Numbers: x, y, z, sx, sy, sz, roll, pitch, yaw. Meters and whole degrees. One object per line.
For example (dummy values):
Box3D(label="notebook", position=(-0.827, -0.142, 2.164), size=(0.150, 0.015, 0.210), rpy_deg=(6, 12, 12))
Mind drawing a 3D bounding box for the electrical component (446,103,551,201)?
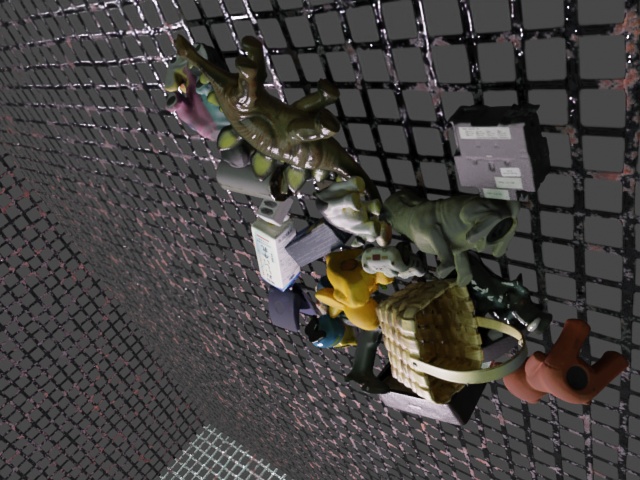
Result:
Box3D(label="electrical component", position=(0.243, -0.115, 0.726), size=(0.115, 0.058, 0.134), rpy_deg=(14, 139, 42))

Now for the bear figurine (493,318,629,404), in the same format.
Box3D(label="bear figurine", position=(0.399, 0.220, 0.924), size=(0.120, 0.132, 0.196), rpy_deg=(42, 167, 5))

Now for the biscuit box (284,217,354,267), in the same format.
Box3D(label="biscuit box", position=(-0.002, -0.003, 1.140), size=(0.062, 0.059, 0.203), rpy_deg=(48, 148, -9))

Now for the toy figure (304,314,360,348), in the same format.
Box3D(label="toy figure", position=(0.026, 0.219, 1.289), size=(0.089, 0.180, 0.082), rpy_deg=(-13, 76, 33))

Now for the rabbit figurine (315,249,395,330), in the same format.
Box3D(label="rabbit figurine", position=(0.068, 0.111, 1.087), size=(0.163, 0.122, 0.173), rpy_deg=(8, 133, 39))

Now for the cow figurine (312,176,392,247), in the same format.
Box3D(label="cow figurine", position=(0.059, -0.036, 0.933), size=(0.098, 0.068, 0.167), rpy_deg=(-10, 143, 30))

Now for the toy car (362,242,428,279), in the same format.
Box3D(label="toy car", position=(0.135, 0.040, 0.949), size=(0.074, 0.056, 0.201), rpy_deg=(-4, 170, 26))

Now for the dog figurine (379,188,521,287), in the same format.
Box3D(label="dog figurine", position=(0.197, -0.046, 0.845), size=(0.121, 0.172, 0.191), rpy_deg=(38, -165, -52))

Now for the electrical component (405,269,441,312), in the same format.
Box3D(label="electrical component", position=(0.212, 0.103, 1.041), size=(0.102, 0.045, 0.078), rpy_deg=(52, 164, -11))

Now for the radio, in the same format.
Box3D(label="radio", position=(0.238, 0.313, 1.176), size=(0.230, 0.131, 0.073), rpy_deg=(-3, 126, 51))

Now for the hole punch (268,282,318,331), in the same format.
Box3D(label="hole punch", position=(-0.083, 0.172, 1.423), size=(0.142, 0.092, 0.115), rpy_deg=(9, 131, 49))

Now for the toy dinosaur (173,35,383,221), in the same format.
Box3D(label="toy dinosaur", position=(-0.045, -0.178, 0.901), size=(0.471, 0.105, 0.198), rpy_deg=(33, 139, -14))

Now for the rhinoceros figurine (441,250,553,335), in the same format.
Box3D(label="rhinoceros figurine", position=(0.297, 0.087, 0.903), size=(0.190, 0.073, 0.112), rpy_deg=(39, 138, 12))

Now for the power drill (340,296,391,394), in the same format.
Box3D(label="power drill", position=(0.121, 0.223, 1.166), size=(0.232, 0.086, 0.207), rpy_deg=(4, 92, 55))

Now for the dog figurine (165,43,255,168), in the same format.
Box3D(label="dog figurine", position=(-0.186, -0.241, 1.025), size=(0.108, 0.192, 0.219), rpy_deg=(-24, 143, 20))

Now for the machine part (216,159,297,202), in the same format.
Box3D(label="machine part", position=(-0.137, -0.131, 1.127), size=(0.244, 0.079, 0.079), rpy_deg=(15, 139, 40))

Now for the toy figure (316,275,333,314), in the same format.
Box3D(label="toy figure", position=(0.020, 0.142, 1.295), size=(0.064, 0.058, 0.154), rpy_deg=(45, 155, 30))

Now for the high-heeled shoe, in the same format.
Box3D(label="high-heeled shoe", position=(0.262, 0.160, 1.003), size=(0.086, 0.249, 0.145), rpy_deg=(38, -152, -50))

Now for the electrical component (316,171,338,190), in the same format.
Box3D(label="electrical component", position=(0.020, -0.105, 1.028), size=(0.063, 0.021, 0.093), rpy_deg=(17, 141, 38))
